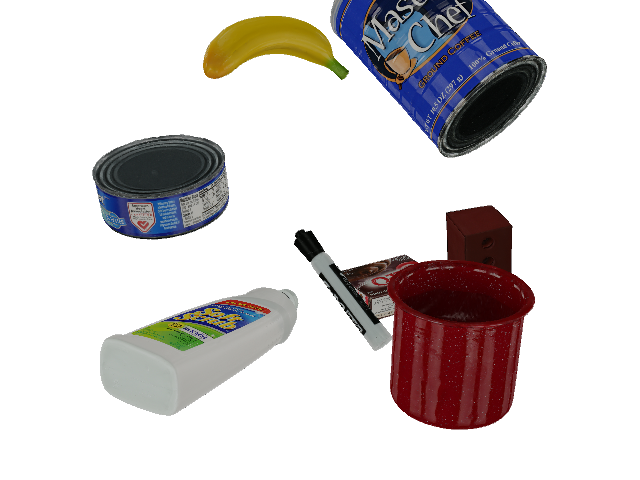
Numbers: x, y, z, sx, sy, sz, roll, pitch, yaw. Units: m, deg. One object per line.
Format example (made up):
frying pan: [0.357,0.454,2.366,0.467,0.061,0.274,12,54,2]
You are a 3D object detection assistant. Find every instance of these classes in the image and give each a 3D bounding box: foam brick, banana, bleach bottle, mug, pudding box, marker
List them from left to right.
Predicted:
bleach bottle: [-0.109,0.100,1.119,0.103,0.068,0.250,16,23,28]
banana: [-0.049,-0.191,1.046,0.197,0.070,0.037,-11,-34,-46]
marker: [0.017,0.039,0.889,0.020,0.121,0.020,-33,-18,-12]
pudding box: [0.088,0.060,1.370,0.113,0.039,0.090,-16,26,-25]
mug: [0.090,0.063,0.702,0.093,0.081,0.117,6,25,9]
foam brick: [0.160,0.012,1.082,0.053,0.078,0.051,-11,29,-11]

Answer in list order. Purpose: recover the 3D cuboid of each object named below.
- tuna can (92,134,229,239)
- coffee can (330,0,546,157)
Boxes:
tuna can: [-0.103,-0.036,0.696,0.086,0.034,0.086,-4,31,2]
coffee can: [0.089,-0.149,0.820,0.102,0.140,0.103,-32,-22,-15]
